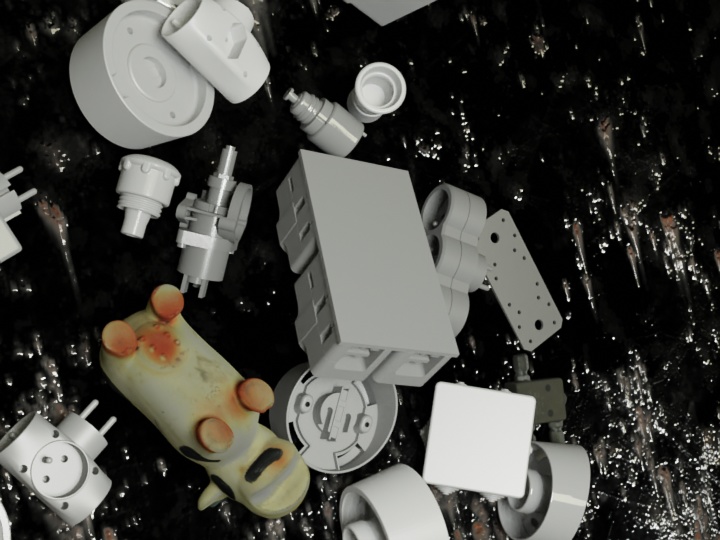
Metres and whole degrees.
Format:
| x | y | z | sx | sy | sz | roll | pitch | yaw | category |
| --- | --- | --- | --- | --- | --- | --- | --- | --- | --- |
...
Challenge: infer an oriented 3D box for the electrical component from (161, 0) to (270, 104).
| x | y | z | sx | sy | sz | roll | pitch | yaw | category |
| --- | --- | --- | --- | --- | --- | --- | --- | --- | --- |
| -0.106 | -0.183 | 0.836 | 0.077 | 0.043 | 0.079 | 43 | 49 | -34 | electrical component |

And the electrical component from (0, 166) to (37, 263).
| x | y | z | sx | sy | sz | roll | pitch | yaw | category |
| --- | --- | --- | --- | --- | --- | --- | --- | --- | --- |
| -0.270 | -0.047 | 0.772 | 0.076 | 0.047 | 0.083 | -36 | 102 | -29 | electrical component |

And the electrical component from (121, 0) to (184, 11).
| x | y | z | sx | sy | sz | roll | pitch | yaw | category |
| --- | --- | --- | --- | --- | --- | --- | --- | --- | --- |
| -0.144 | -0.235 | 0.870 | 0.077 | 0.043 | 0.079 | 22 | 74 | -27 | electrical component |

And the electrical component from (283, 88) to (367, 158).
| x | y | z | sx | sy | sz | roll | pitch | yaw | category |
| --- | --- | --- | --- | --- | --- | --- | --- | --- | --- |
| -0.032 | -0.128 | 0.925 | 0.078 | 0.040 | 0.040 | 36 | 68 | -22 | electrical component |

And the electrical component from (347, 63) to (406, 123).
| x | y | z | sx | sy | sz | roll | pitch | yaw | category |
| --- | --- | --- | --- | --- | --- | --- | --- | --- | --- |
| 0.011 | -0.151 | 0.938 | 0.044 | 0.065 | 0.044 | 1 | 86 | -12 | electrical component |

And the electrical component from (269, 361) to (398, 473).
| x | y | z | sx | sy | sz | roll | pitch | yaw | category |
| --- | --- | --- | --- | --- | --- | --- | --- | --- | --- |
| -0.023 | 0.117 | 0.887 | 0.099 | 0.064 | 0.099 | 4 | 82 | -30 | electrical component |

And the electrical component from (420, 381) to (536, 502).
| x | y | z | sx | sy | sz | roll | pitch | yaw | category |
| --- | --- | --- | --- | --- | --- | --- | --- | --- | --- |
| 0.103 | 0.150 | 0.947 | 0.100 | 0.048 | 0.099 | 9 | 77 | 2 | electrical component |

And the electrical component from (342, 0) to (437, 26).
| x | y | z | sx | sy | sz | roll | pitch | yaw | category |
| --- | --- | --- | --- | --- | --- | --- | --- | --- | --- |
| 0.037 | -0.272 | 0.941 | 0.057 | 0.113 | 0.078 | 31 | 70 | -27 | electrical component |

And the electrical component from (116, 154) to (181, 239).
| x | y | z | sx | sy | sz | roll | pitch | yaw | category |
| --- | --- | --- | --- | --- | --- | --- | --- | --- | --- |
| -0.169 | -0.056 | 0.835 | 0.048 | 0.048 | 0.062 | 18 | 82 | -27 | electrical component |

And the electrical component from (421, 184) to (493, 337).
| x | y | z | sx | sy | sz | roll | pitch | yaw | category |
| --- | --- | --- | --- | --- | --- | --- | --- | --- | --- |
| 0.090 | -0.002 | 0.974 | 0.074 | 0.052 | 0.138 | 19 | 75 | -27 | electrical component |

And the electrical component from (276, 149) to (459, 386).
| x | y | z | sx | sy | sz | roll | pitch | yaw | category |
| --- | --- | --- | --- | --- | --- | --- | --- | --- | --- |
| 0.000 | 0.000 | 0.878 | 0.105 | 0.060 | 0.186 | 8 | 51 | -29 | electrical component |

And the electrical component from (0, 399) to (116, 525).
| x | y | z | sx | sy | sz | roll | pitch | yaw | category |
| --- | --- | --- | --- | --- | --- | --- | --- | --- | --- |
| -0.212 | 0.131 | 0.786 | 0.077 | 0.044 | 0.079 | 48 | 63 | -17 | electrical component |

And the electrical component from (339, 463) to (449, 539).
| x | y | z | sx | sy | sz | roll | pitch | yaw | category |
| --- | --- | --- | --- | --- | --- | --- | --- | --- | --- |
| 0.021 | 0.219 | 0.879 | 0.060 | 0.108 | 0.108 | -13 | 91 | -25 | electrical component |

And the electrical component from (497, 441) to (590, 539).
| x | y | z | sx | sy | sz | roll | pitch | yaw | category |
| --- | --- | --- | --- | --- | --- | --- | --- | --- | --- |
| 0.170 | 0.203 | 0.973 | 0.064 | 0.099 | 0.099 | 15 | 77 | -22 | electrical component |

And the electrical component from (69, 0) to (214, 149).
| x | y | z | sx | sy | sz | roll | pitch | yaw | category |
| --- | --- | --- | --- | --- | --- | --- | --- | --- | --- |
| -0.172 | -0.145 | 0.827 | 0.108 | 0.060 | 0.108 | 23 | 59 | -46 | electrical component |

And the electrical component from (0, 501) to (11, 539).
| x | y | z | sx | sy | sz | roll | pitch | yaw | category |
| --- | --- | --- | --- | --- | --- | --- | --- | --- | --- |
| -0.290 | 0.183 | 0.725 | 0.108 | 0.060 | 0.108 | 4 | 82 | -30 | electrical component |
